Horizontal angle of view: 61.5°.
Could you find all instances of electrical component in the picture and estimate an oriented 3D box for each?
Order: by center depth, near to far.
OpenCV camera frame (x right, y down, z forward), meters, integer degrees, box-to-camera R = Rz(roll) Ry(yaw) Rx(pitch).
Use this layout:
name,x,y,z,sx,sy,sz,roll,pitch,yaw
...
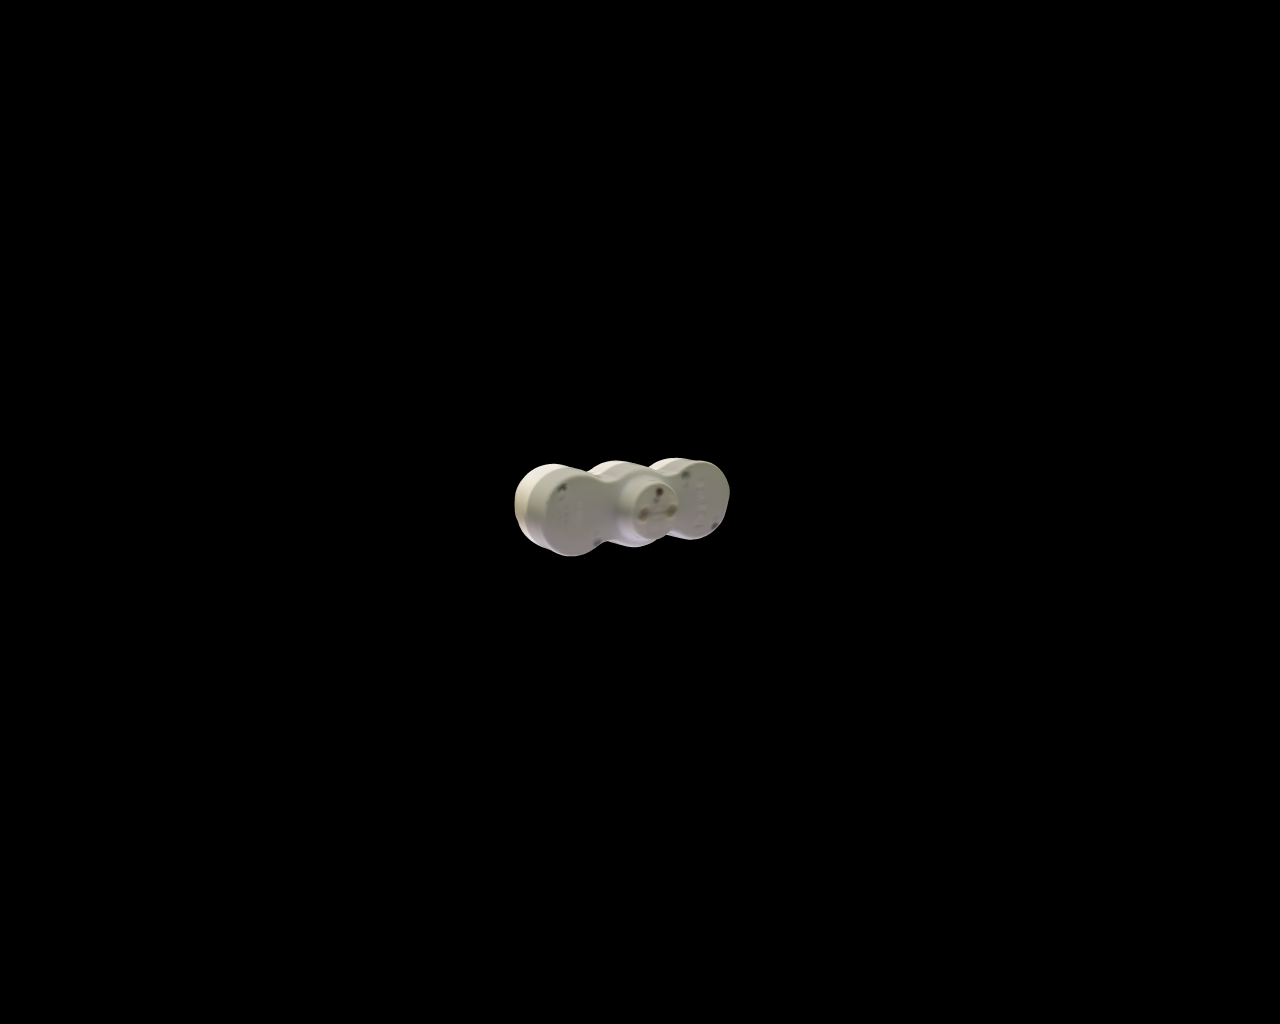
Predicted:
name,x,y,z,sx,sy,sz,roll,pitch,yaw
electrical component,0.001,-0.003,0.650,0.138,0.052,0.074,-6,11,-32
